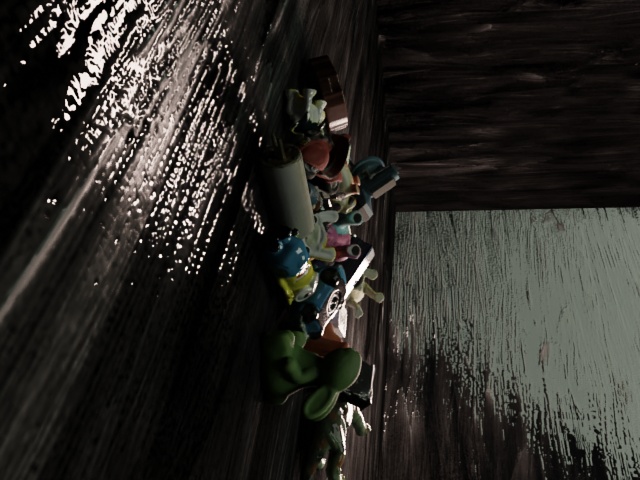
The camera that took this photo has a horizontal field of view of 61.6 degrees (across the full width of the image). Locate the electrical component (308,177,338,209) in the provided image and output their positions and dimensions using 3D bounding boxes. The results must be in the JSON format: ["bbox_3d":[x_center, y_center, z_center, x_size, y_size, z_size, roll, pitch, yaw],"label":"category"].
[{"bbox_3d":[0.008,-0.123,1.287,0.119,0.075,0.048,60,31,-58],"label":"electrical component"}]

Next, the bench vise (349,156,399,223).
[{"bbox_3d":[0.096,-0.164,1.509,0.128,0.223,0.241,33,19,-49],"label":"bench vise"}]

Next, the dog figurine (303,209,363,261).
[{"bbox_3d":[-0.002,-0.004,1.199,0.219,0.191,0.108,170,-81,-68],"label":"dog figurine"}]

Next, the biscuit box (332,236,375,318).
[{"bbox_3d":[0.055,0.092,1.317,0.202,0.063,0.059,-54,157,-14],"label":"biscuit box"}]

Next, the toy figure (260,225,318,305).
[{"bbox_3d":[-0.056,0.039,0.974,0.089,0.082,0.180,59,-3,42],"label":"toy figure"}]

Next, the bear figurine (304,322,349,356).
[{"bbox_3d":[0.010,0.236,1.174,0.196,0.132,0.120,-19,125,-72],"label":"bear figurine"}]

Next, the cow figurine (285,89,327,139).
[{"bbox_3d":[-0.026,-0.257,1.153,0.167,0.068,0.098,11,84,-74],"label":"cow figurine"}]

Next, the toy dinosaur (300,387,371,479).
[{"bbox_3d":[0.022,0.424,1.253,0.405,0.131,0.192,-46,123,-67],"label":"toy dinosaur"}]

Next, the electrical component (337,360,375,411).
[{"bbox_3d":[0.058,0.316,1.246,0.058,0.134,0.115,-51,-162,36],"label":"electrical component"}]

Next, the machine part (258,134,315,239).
[{"bbox_3d":[-0.058,-0.085,0.980,0.079,0.079,0.242,-78,162,-46],"label":"machine part"}]

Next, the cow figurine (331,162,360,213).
[{"bbox_3d":[0.035,-0.135,1.358,0.085,0.127,0.194,-77,148,-49],"label":"cow figurine"}]

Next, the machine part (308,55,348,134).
[{"bbox_3d":[0.020,-0.346,1.276,0.179,0.056,0.179,172,-99,-89],"label":"machine part"}]

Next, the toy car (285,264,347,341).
[{"bbox_3d":[-0.017,0.118,1.087,0.161,0.103,0.109,-53,146,-29],"label":"toy car"}]

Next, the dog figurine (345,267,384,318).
[{"bbox_3d":[0.070,0.109,1.499,0.191,0.121,0.172,31,-39,61],"label":"dog figurine"}]

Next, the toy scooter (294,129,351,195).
[{"bbox_3d":[0.009,-0.182,1.144,0.183,0.075,0.135,26,92,-56],"label":"toy scooter"}]

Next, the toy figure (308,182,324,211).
[{"bbox_3d":[-0.026,-0.092,1.171,0.154,0.058,0.064,38,53,-78],"label":"toy figure"}]

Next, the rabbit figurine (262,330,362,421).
[{"bbox_3d":[-0.013,0.234,0.948,0.121,0.170,0.159,59,32,-66],"label":"rabbit figurine"}]

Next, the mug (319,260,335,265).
[{"bbox_3d":[0.026,0.036,1.360,0.109,0.081,0.107,-80,172,-45],"label":"mug"}]

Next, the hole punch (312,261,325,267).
[{"bbox_3d":[-0.002,0.107,1.209,0.142,0.092,0.115,-31,116,-71],"label":"hole punch"}]
